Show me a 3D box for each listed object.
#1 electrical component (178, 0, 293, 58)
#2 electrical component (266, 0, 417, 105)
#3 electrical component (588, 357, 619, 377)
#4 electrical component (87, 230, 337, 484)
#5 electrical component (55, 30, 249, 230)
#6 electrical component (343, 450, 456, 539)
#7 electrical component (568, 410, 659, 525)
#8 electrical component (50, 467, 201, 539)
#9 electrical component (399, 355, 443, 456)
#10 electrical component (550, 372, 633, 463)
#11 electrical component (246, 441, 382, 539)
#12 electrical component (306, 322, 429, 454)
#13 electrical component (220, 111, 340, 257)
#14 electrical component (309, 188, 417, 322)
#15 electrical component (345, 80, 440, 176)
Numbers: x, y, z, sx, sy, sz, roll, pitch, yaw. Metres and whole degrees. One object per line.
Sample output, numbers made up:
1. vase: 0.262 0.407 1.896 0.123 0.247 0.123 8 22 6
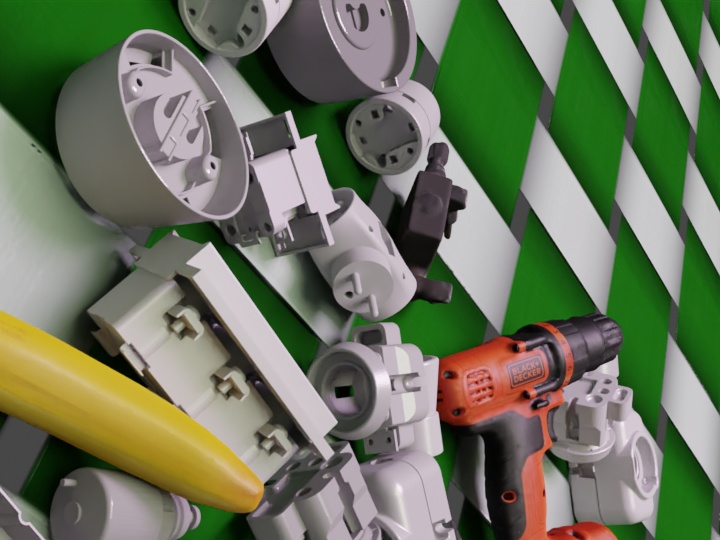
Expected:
1. electrical component: -0.069 -0.157 0.617 0.055 0.055 0.047 61 34 -23
2. electrical component: -0.018 -0.157 0.683 0.108 0.060 0.108 21 63 -51
3. electrical component: 0.195 0.071 0.928 0.055 0.055 0.047 -11 93 -56
4. electrical component: -0.074 0.049 0.532 0.063 0.079 0.121 -43 119 -19
5. electrical component: -0.100 -0.068 0.536 0.099 0.064 0.099 22 62 -51
6. electrical component: 0.019 0.163 0.646 0.059 0.054 0.095 -14 92 -56
7. electrical component: 0.218 0.169 0.925 0.054 0.059 0.095 8 74 -54
8. electrical component: -0.105 0.113 0.495 0.078 0.040 0.040 20 64 -52
9. electrical component: 0.033 0.091 0.701 0.044 0.044 0.065 -11 94 -56
10. electrical component: 0.180 0.119 0.878 0.058 0.078 0.057 -42 136 -53
11. electrical component: -0.022 0.139 0.592 0.078 0.058 0.057 -39 109 -52
12. electrical component: 0.003 0.072 0.649 0.057 0.058 0.078 3 77 -58
13. electrical component: -0.052 -0.045 0.619 0.064 0.042 0.081 -30 104 -50
14. electrical component: 0.000 0.000 0.660 0.077 0.043 0.079 54 13 -29
15. electrical component: 0.024 -0.099 0.734 0.055 0.055 0.047 65 32 -19
